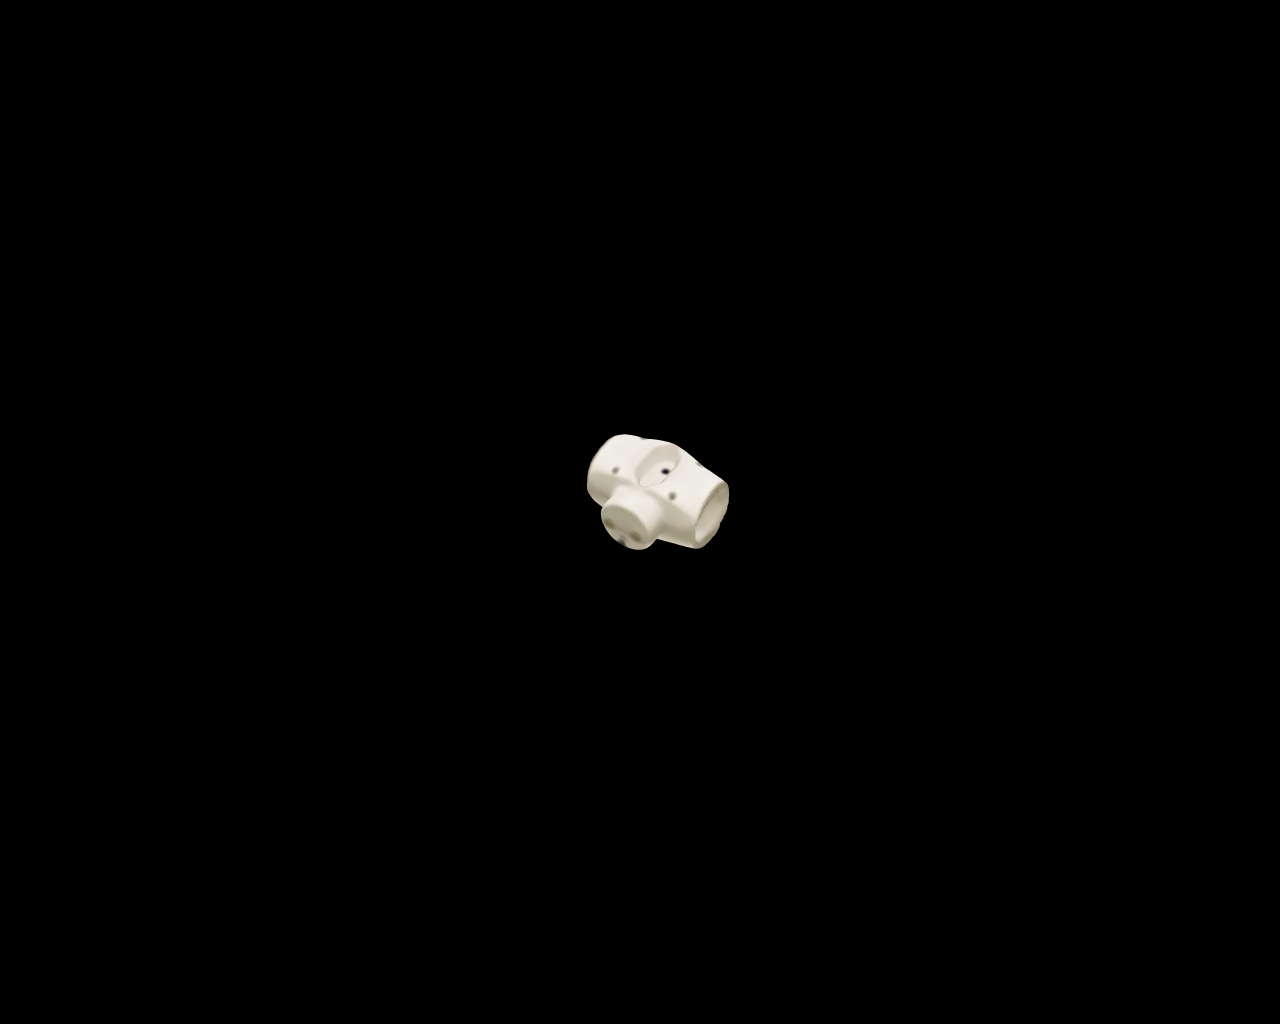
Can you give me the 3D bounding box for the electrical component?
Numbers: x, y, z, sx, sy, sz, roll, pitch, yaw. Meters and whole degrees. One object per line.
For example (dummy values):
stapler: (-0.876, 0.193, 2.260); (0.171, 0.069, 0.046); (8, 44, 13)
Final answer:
electrical component: (0.001, -0.003, 0.650); (0.077, 0.043, 0.079); (27, 53, 22)
